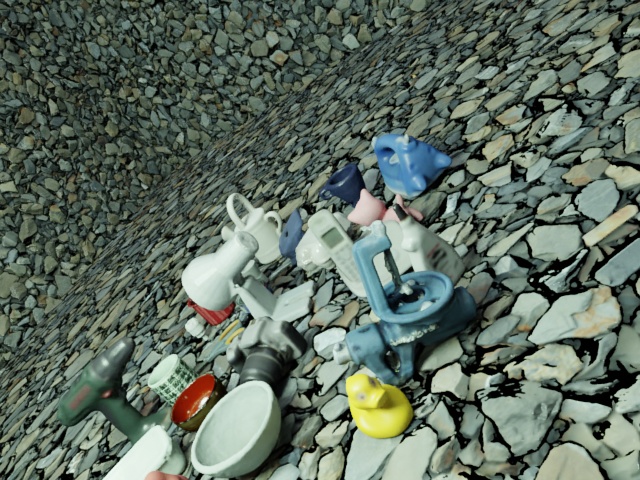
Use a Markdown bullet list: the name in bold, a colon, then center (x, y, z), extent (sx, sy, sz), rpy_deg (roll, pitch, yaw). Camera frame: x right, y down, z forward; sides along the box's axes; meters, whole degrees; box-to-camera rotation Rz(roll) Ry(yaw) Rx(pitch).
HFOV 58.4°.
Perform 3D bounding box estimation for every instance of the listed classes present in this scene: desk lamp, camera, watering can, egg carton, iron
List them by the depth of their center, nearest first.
- **camera**: center (-0.116, 0.218, 1.048), extent (0.143, 0.101, 0.137), rpy_deg (-25, 27, 30)
- **desk lamp**: center (-0.151, 0.089, 1.193), extent (0.203, 0.214, 0.118), rpy_deg (-29, 25, 24)
- **egg carton**: center (0.012, 0.005, 1.286), extent (0.107, 0.069, 0.150), rpy_deg (-17, 32, 43)
- **iron**: center (0.176, -0.186, 1.292), extent (0.119, 0.142, 0.257), rpy_deg (-44, 23, -9)
- **watering can**: center (-0.180, -0.034, 1.488), extent (0.172, 0.194, 0.101), rpy_deg (-35, 23, 11)

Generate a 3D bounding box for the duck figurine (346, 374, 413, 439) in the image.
- **duck figurine**: center (0.067, 0.218, 0.789), extent (0.078, 0.086, 0.104), rpy_deg (-49, 25, -21)

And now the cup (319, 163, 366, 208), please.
- **cup**: center (0.065, -0.116, 1.393), extent (0.117, 0.095, 0.091), rpy_deg (-35, 23, 12)

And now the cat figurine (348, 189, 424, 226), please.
- **cat figurine**: center (0.126, -0.056, 1.160), extent (0.127, 0.118, 0.067), rpy_deg (-19, 30, 40)

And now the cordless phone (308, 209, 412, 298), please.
- **cordless phone**: center (0.077, 0.001, 1.042), extent (0.147, 0.185, 0.094), rpy_deg (-37, 23, 6)

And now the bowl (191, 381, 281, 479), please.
- **bowl**: center (-0.120, 0.313, 0.913), extent (0.167, 0.075, 0.167), rpy_deg (-32, 24, 17)

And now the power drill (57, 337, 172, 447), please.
- **power drill**: center (-0.400, 0.320, 1.155), extent (0.229, 0.209, 0.075), rpy_deg (-37, 23, 7)

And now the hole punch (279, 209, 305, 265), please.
- **hole punch**: center (-0.062, -0.008, 1.394), extent (0.101, 0.091, 0.108), rpy_deg (-37, 23, 6)

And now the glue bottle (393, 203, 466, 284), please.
- **glue bottle**: center (0.164, 0.008, 0.913), extent (0.078, 0.173, 0.037), rpy_deg (-49, 25, -22)

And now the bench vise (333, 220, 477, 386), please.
- **bench vise**: center (0.096, 0.093, 0.801), extent (0.207, 0.220, 0.121), rpy_deg (-45, 24, -13)

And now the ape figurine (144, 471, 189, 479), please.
- **ape figurine**: center (-0.246, 0.405, 0.916), extent (0.077, 0.092, 0.076), rpy_deg (-20, 30, 39)
